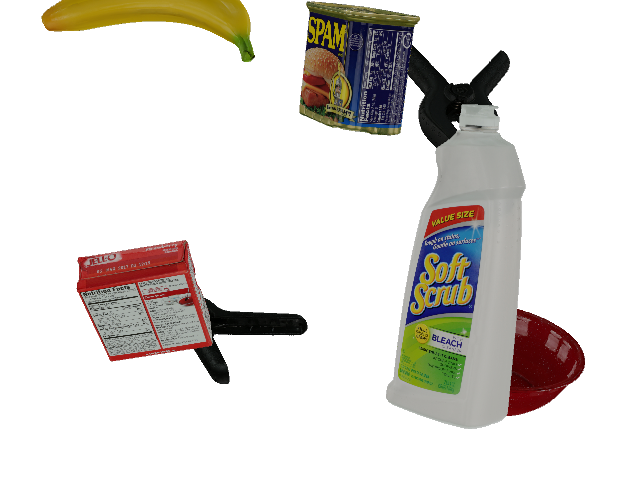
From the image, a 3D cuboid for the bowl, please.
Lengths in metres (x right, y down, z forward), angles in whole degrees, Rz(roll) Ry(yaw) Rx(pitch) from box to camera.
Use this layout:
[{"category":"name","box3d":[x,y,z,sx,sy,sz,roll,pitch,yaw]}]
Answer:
[{"category":"bowl","box3d":[0.175,0.124,1.053,0.162,0.055,0.162,4,26,-2]}]

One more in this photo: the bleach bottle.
[{"category":"bleach bottle","box3d":[0.111,0.017,0.857,0.067,0.251,0.103,-7,14,-45]}]

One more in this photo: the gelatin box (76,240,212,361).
[{"category":"gelatin box","box3d":[-0.117,0.041,0.717,0.073,0.030,0.089,-9,-40,0]}]

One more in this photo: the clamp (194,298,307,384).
[{"category":"clamp","box3d":[-0.142,0.105,1.256,0.210,0.036,0.164,13,24,23]}]

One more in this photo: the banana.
[{"category":"banana","box3d":[-0.140,-0.197,0.915,0.198,0.069,0.037,10,-42,15]}]

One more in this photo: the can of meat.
[{"category":"can of meat","box3d":[0.025,-0.126,0.776,0.057,0.084,0.102,0,16,-24]}]

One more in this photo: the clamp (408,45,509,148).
[{"category":"clamp","box3d":[0.127,-0.144,1.071,0.120,0.039,0.171,8,45,6]}]
